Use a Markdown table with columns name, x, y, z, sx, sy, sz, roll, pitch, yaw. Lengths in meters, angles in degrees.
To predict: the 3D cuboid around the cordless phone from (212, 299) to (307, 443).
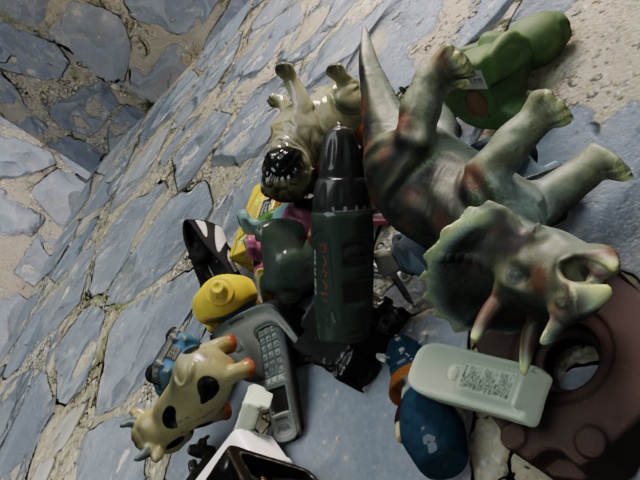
| name | x | y | z | sx | sy | sz | roll | pitch | yaw |
| --- | --- | --- | --- | --- | --- | --- | --- | --- | --- |
| cordless phone | -0.074 | 0.186 | 0.731 | 0.147 | 0.088 | 0.184 | -30 | 56 | 35 |

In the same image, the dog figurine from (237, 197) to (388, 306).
| name | x | y | z | sx | sy | sz | roll | pitch | yaw |
| --- | --- | --- | --- | --- | --- | --- | --- | --- | --- |
| dog figurine | -0.002 | -0.002 | 0.797 | 0.219 | 0.191 | 0.109 | -15 | 32 | -3 |

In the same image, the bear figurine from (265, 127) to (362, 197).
| name | x | y | z | sx | sy | sz | roll | pitch | yaw |
| --- | --- | --- | --- | --- | --- | --- | --- | --- | --- |
| bear figurine | -0.001 | -0.130 | 0.878 | 0.120 | 0.131 | 0.196 | -16 | 45 | 46 |

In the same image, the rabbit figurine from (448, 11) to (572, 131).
| name | x | y | z | sx | sy | sz | roll | pitch | yaw |
| --- | --- | --- | --- | --- | --- | --- | --- | --- | --- |
| rabbit figurine | 0.244 | -0.219 | 0.687 | 0.170 | 0.121 | 0.159 | -42 | 20 | -16 |

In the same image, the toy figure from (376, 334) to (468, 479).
| name | x | y | z | sx | sy | sz | roll | pitch | yaw |
| --- | --- | --- | --- | --- | --- | --- | --- | --- | --- |
| toy figure | 0.097 | 0.156 | 0.529 | 0.155 | 0.064 | 0.057 | -103 | 17 | -58 |

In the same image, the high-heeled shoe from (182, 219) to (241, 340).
| name | x | y | z | sx | sy | sz | roll | pitch | yaw |
| --- | --- | --- | --- | --- | --- | --- | --- | --- | --- |
| high-heeled shoe | -0.196 | 0.070 | 0.939 | 0.086 | 0.145 | 0.249 | -36 | 33 | 29 |

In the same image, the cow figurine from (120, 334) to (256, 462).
| name | x | y | z | sx | sy | sz | roll | pitch | yaw |
| --- | --- | --- | --- | --- | --- | --- | --- | --- | --- |
| cow figurine | -0.180 | 0.218 | 0.711 | 0.086 | 0.127 | 0.194 | 52 | 126 | 32 |

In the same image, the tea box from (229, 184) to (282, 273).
| name | x | y | z | sx | sy | sz | roll | pitch | yaw |
| --- | --- | --- | --- | --- | --- | --- | --- | --- | --- |
| tea box | -0.091 | -0.032 | 0.973 | 0.098 | 0.068 | 0.170 | -24 | 40 | 42 |

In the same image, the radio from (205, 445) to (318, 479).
| name | x | y | z | sx | sy | sz | roll | pitch | yaw |
| --- | --- | --- | --- | --- | --- | --- | --- | --- | --- |
| radio | -0.025 | 0.289 | 0.489 | 0.073 | 0.131 | 0.230 | -58 | 30 | -4 |

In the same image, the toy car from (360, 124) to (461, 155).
| name | x | y | z | sx | sy | sz | roll | pitch | yaw |
| --- | --- | --- | --- | --- | --- | --- | --- | --- | --- |
| toy car | 0.109 | -0.143 | 0.788 | 0.202 | 0.089 | 0.053 | -34 | 35 | 33 |

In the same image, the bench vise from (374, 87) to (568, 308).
| name | x | y | z | sx | sy | sz | roll | pitch | yaw |
| --- | --- | --- | --- | --- | --- | --- | --- | --- | --- |
| bench vise | 0.146 | -0.056 | 0.597 | 0.224 | 0.128 | 0.241 | -33 | 53 | 19 |

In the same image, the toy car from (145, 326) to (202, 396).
| name | x | y | z | sx | sy | sz | roll | pitch | yaw |
| --- | --- | --- | --- | --- | --- | --- | --- | --- | --- |
| toy car | -0.194 | 0.207 | 0.830 | 0.103 | 0.161 | 0.109 | 15 | 55 | 12 |

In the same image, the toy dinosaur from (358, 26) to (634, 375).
| name | x | y | z | sx | sy | sz | roll | pitch | yaw |
| --- | --- | --- | --- | --- | --- | --- | --- | --- | --- |
| toy dinosaur | 0.109 | -0.056 | 0.481 | 0.192 | 0.131 | 0.405 | -52 | 43 | 10 |

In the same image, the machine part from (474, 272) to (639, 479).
| name | x | y | z | sx | sy | sz | roll | pitch | yaw |
| --- | --- | --- | --- | --- | --- | --- | --- | --- | --- |
| machine part | 0.205 | 0.100 | 0.438 | 0.179 | 0.056 | 0.179 | -35 | 34 | 28 |

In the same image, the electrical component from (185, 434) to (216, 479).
| name | x | y | z | sx | sy | sz | roll | pitch | yaw |
| --- | --- | --- | --- | --- | --- | --- | --- | --- | --- |
| electrical component | -0.158 | 0.318 | 0.731 | 0.078 | 0.045 | 0.102 | -46 | 31 | 10 |

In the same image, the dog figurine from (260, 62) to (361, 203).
| name | x | y | z | sx | sy | sz | roll | pitch | yaw |
| --- | --- | --- | --- | --- | --- | --- | --- | --- | --- |
| dog figurine | 0.001 | -0.136 | 0.760 | 0.121 | 0.172 | 0.190 | 99 | 169 | -69 |

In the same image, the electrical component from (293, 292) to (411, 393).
| name | x | y | z | sx | sy | sz | roll | pitch | yaw |
| --- | --- | --- | --- | --- | --- | --- | --- | --- | --- |
| electrical component | 0.031 | 0.110 | 0.670 | 0.115 | 0.058 | 0.134 | -57 | 31 | -10 |

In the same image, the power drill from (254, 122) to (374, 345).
| name | x | y | z | sx | sy | sz | roll | pitch | yaw |
| --- | --- | --- | --- | --- | --- | --- | --- | --- | --- |
| power drill | -0.004 | -0.001 | 0.627 | 0.207 | 0.086 | 0.232 | -9 | 87 | 58 |
